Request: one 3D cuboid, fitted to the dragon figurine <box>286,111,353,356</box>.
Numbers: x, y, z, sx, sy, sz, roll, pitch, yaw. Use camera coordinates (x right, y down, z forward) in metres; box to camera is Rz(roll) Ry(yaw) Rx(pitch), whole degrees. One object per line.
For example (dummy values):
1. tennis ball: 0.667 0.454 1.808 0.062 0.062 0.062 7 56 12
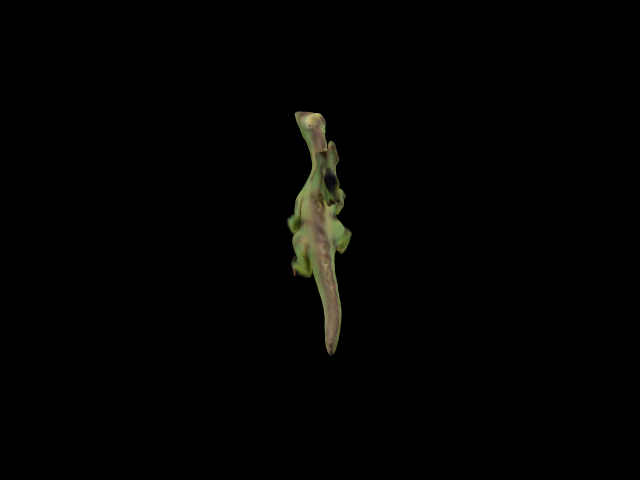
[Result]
1. dragon figurine: 0.003 -0.043 0.850 0.122 0.419 0.237 -7 -31 -4
